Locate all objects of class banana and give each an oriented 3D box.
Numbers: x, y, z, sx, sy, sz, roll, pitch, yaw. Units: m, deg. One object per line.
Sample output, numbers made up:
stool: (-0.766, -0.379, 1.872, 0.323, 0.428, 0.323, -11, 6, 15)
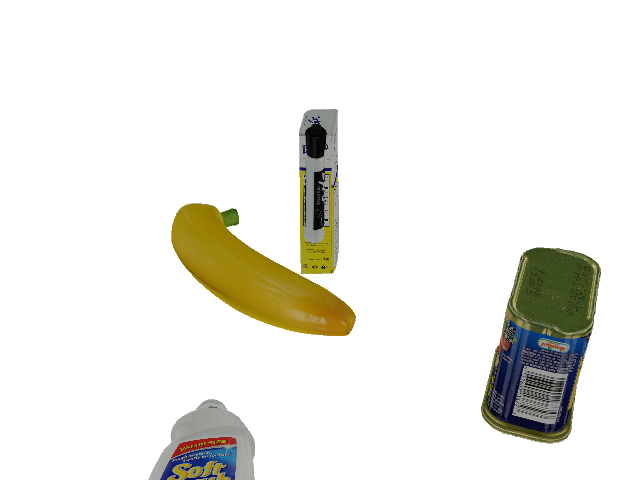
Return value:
banana: (-0.050, 0.012, 0.674, 0.069, 0.037, 0.198, -10, 26, -23)

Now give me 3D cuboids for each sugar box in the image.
sugar box: (-0.002, -0.058, 1.256, 0.048, 0.176, 0.093, -1, 24, 5)

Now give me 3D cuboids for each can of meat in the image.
can of meat: (0.142, 0.063, 0.680, 0.057, 0.084, 0.102, 13, 32, 11)

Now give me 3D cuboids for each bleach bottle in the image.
bleach bottle: (-0.106, 0.211, 0.884, 0.102, 0.068, 0.251, -2, 24, -1)

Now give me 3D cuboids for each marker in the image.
marker: (-0.005, -0.050, 0.951, 0.020, 0.121, 0.020, 1, 38, -1)
